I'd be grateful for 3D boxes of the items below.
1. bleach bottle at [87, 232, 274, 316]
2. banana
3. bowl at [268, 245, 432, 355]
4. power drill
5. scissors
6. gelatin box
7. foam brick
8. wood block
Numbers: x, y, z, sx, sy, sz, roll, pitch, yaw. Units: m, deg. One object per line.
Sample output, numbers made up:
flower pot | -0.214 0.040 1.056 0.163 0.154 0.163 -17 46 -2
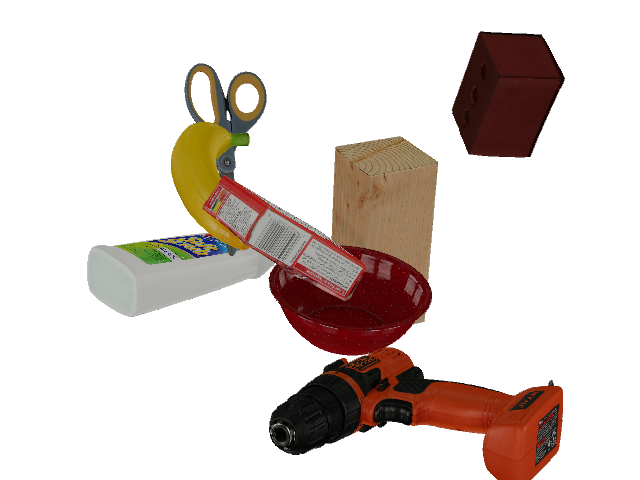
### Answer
bleach bottle | -0.150 0.025 1.295 0.250 0.068 0.103 -15 30 -43
banana | -0.090 -0.056 0.886 0.069 0.037 0.198 5 32 -7
bowl | 0.028 0.066 1.063 0.162 0.055 0.162 4 29 -2
power drill | 0.076 0.133 0.810 0.188 0.057 0.184 10 16 30
scissors | -0.083 -0.092 1.115 0.096 0.202 0.016 -18 -2 -22
gelatin box | -0.023 -0.001 0.686 0.089 0.030 0.073 31 3 -33
foam brick | 0.135 -0.106 0.780 0.051 0.053 0.078 -1 -42 -15
wood block | 0.070 -0.005 1.243 0.090 0.206 0.090 -11 30 -23
